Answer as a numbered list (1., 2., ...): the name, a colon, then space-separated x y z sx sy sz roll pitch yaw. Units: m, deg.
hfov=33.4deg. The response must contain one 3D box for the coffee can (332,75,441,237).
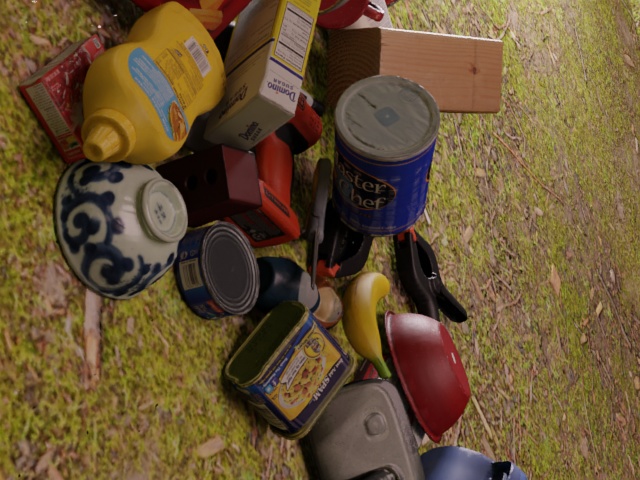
1. coffee can: 0.064 -0.083 1.082 0.140 0.103 0.102 91 5 -58

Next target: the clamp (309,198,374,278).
1. clamp: 0.041 -0.036 1.191 0.209 0.036 0.164 -49 134 -49

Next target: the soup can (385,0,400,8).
1. soup can: 0.066 -0.354 1.364 0.102 0.069 0.068 48 40 -38

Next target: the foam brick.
1. foam brick: -0.098 -0.047 0.944 0.051 0.078 0.053 9 68 -57

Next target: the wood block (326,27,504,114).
1. wood block: 0.114 -0.197 1.257 0.205 0.090 0.091 -3 99 -40

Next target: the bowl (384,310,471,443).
1. bowl: 0.129 0.146 1.218 0.162 0.055 0.162 61 14 -27

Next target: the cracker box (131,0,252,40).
1. cracker box: -0.094 -0.288 0.924 0.164 0.214 0.072 35 14 -48

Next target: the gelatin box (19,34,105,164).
1. gelatin box: -0.192 -0.115 0.862 0.073 0.030 0.089 62 33 -22

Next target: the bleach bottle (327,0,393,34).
1. bleach bottle: 0.056 -0.239 1.304 0.102 0.068 0.251 -46 120 -50

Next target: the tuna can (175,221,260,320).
1. tuna can: -0.092 0.028 0.964 0.086 0.034 0.086 32 51 -50

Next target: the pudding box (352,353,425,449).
1. pudding box: 0.070 0.194 1.162 0.113 0.039 0.090 62 32 -18

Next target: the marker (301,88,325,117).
1. marker: -0.031 -0.162 1.165 0.121 0.020 0.020 28 54 -52

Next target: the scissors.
1. scissors: -0.007 0.001 1.067 0.096 0.016 0.201 105 -6 -47

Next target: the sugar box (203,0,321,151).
1. sugar box: -0.048 -0.169 0.968 0.048 0.094 0.176 27 55 -28

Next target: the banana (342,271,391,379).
1. banana: 0.050 0.076 1.154 0.197 0.037 0.069 -80 146 -62

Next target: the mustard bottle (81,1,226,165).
1. mustard bottle: -0.140 -0.115 0.858 0.096 0.058 0.191 62 29 -23

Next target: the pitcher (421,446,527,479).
1. pitcher: 0.117 0.326 1.070 0.242 0.145 0.149 -48 137 -49

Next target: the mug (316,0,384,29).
1. mug: 0.021 -0.277 1.191 0.117 0.093 0.081 29 17 -19

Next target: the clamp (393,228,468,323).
1. clamp: 0.131 0.068 1.320 0.171 0.039 0.120 58 29 -22

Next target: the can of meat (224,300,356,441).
1. can of meat: -0.028 0.118 0.984 0.102 0.058 0.084 -51 124 -20

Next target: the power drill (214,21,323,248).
1. power drill: -0.062 -0.102 1.047 0.184 0.057 0.187 44 42 -42
